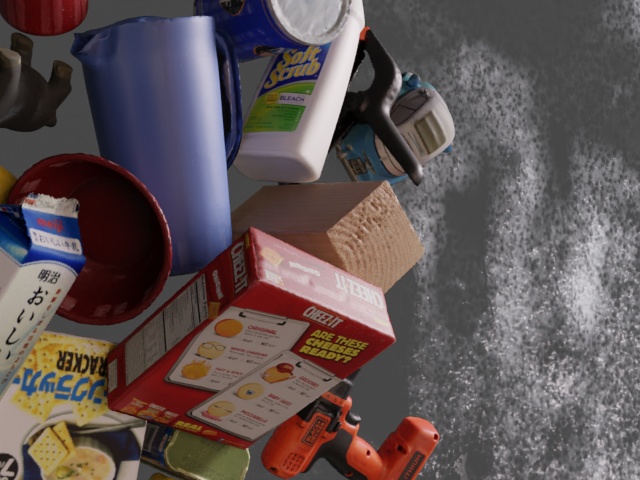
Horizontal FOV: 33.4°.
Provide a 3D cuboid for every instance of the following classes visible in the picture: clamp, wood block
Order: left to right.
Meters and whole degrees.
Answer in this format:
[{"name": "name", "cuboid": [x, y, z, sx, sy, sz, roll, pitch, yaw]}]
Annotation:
[{"name": "wood block", "cuboid": [-0.007, 0.002, 1.082, 0.090, 0.207, 0.090, -42, 114, -29]}, {"name": "clamp", "cuboid": [0.051, -0.141, 1.176, 0.036, 0.165, 0.210, 49, 50, -57]}]

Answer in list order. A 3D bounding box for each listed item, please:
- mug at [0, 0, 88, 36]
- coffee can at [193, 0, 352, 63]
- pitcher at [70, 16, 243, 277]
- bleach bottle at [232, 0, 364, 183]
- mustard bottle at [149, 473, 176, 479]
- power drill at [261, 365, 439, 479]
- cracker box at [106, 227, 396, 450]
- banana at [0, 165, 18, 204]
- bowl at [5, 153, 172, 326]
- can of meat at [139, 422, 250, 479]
[{"name": "mug", "cuboid": [-0.249, -0.247, 0.966, 0.093, 0.082, 0.117, 9, 50, -5]}, {"name": "coffee can", "cuboid": [-0.050, -0.240, 1.088, 0.102, 0.141, 0.103, 0, 91, -37]}, {"name": "pitcher", "cuboid": [-0.144, -0.094, 1.033, 0.149, 0.145, 0.243, -8, 101, -3]}, {"name": "bleach bottle", "cuboid": [-0.016, -0.185, 1.154, 0.068, 0.103, 0.250, 48, 52, -53]}, {"name": "mustard bottle", "cuboid": [-0.173, 0.335, 1.055, 0.096, 0.058, 0.191, 44, 66, -35]}, {"name": "power drill", "cuboid": [0.045, 0.205, 1.195, 0.187, 0.057, 0.184, 32, 92, -32]}, {"name": "cracker box", "cuboid": [-0.066, 0.096, 0.965, 0.164, 0.214, 0.072, 26, 37, -36]}, {"name": "banana", "cuboid": [-0.323, -0.049, 0.951, 0.197, 0.037, 0.069, 34, 69, -32]}, {"name": "bowl", "cuboid": [-0.201, -0.007, 0.964, 0.055, 0.162, 0.162, -57, 129, -66]}, {"name": "can of meat", "cuboid": [-0.132, 0.211, 1.068, 0.102, 0.084, 0.057, 33, 71, -32]}]
